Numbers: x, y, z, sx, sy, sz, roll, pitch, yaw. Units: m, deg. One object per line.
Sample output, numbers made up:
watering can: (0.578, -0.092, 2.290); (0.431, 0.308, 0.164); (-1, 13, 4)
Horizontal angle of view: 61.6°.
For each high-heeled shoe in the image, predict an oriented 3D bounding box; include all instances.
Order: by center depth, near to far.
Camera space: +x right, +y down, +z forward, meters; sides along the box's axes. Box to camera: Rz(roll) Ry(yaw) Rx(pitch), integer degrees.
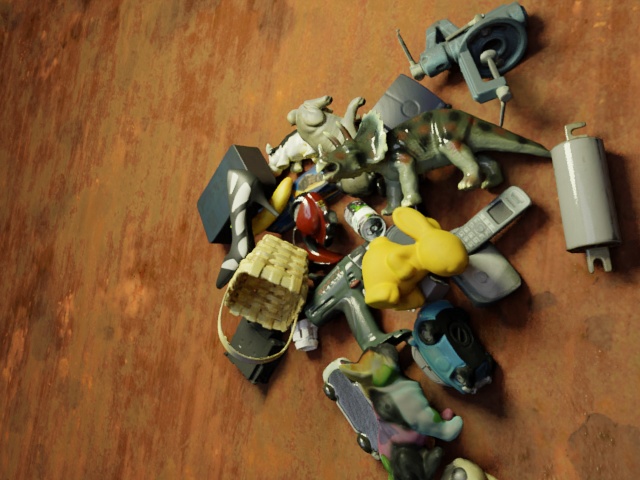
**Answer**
high-heeled shoe: (-0.190, -0.023, 1.122); (0.145, 0.086, 0.248); (39, 104, 4)

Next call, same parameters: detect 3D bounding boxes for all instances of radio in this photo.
radio: (-0.201, -0.105, 1.250); (0.229, 0.073, 0.131); (-49, 55, 36)

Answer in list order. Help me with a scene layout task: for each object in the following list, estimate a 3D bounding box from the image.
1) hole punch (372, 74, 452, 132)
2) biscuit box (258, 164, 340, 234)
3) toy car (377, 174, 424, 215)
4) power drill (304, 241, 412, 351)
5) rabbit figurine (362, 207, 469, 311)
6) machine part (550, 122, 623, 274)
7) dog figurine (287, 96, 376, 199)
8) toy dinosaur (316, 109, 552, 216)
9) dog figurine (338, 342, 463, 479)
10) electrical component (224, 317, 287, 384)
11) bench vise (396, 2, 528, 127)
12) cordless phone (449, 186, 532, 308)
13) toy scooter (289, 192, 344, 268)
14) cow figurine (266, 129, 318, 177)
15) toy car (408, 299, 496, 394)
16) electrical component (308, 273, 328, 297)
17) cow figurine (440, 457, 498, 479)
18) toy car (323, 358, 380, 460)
hole punch: (0.168, -0.238, 1.020); (0.116, 0.092, 0.142); (35, 83, 33)
biscuit box: (-0.042, -0.090, 1.172); (0.203, 0.059, 0.063); (-36, 63, 26)
toy car: (0.169, -0.049, 1.017); (0.089, 0.053, 0.202); (-20, 73, 25)
power drill: (0.092, 0.117, 1.020); (0.232, 0.086, 0.207); (-40, 65, 8)
rabbit figurine: (0.164, 0.031, 0.881); (0.173, 0.121, 0.162); (-22, 58, 42)
machine part: (0.410, -0.068, 0.832); (0.079, 0.079, 0.243); (-13, 75, 34)
dog figurine: (0.023, -0.178, 1.082); (0.172, 0.121, 0.190); (-3, 76, 8)
toy dinosaur: (0.193, -0.160, 0.931); (0.405, 0.131, 0.192); (-16, 88, 2)
dog figurine: (0.113, 0.285, 0.904); (0.219, 0.108, 0.191); (32, 90, 8)
electrical component: (-0.138, 0.231, 1.181); (0.115, 0.058, 0.134); (34, 101, 33)
bench vise: (0.269, -0.315, 0.944); (0.224, 0.128, 0.241); (-16, 52, 13)
cordless phone: (0.298, 0.012, 0.897); (0.184, 0.088, 0.147); (-44, 59, 16)
toy scooter: (-0.002, -0.003, 1.102); (0.135, 0.075, 0.183); (31, 128, 31)
cow figurine: (-0.066, -0.201, 1.206); (0.167, 0.068, 0.098); (-16, 73, 33)
toy car: (0.214, 0.190, 0.918); (0.162, 0.109, 0.103); (58, 137, 16)
electrical component: (0.011, 0.102, 1.120); (0.094, 0.021, 0.063); (11, 87, 37)
cow figurine: (0.200, 0.442, 0.879); (0.127, 0.085, 0.194); (36, 105, 29)
toy car: (0.077, 0.314, 1.012); (0.073, 0.056, 0.202); (-46, 59, 12)
